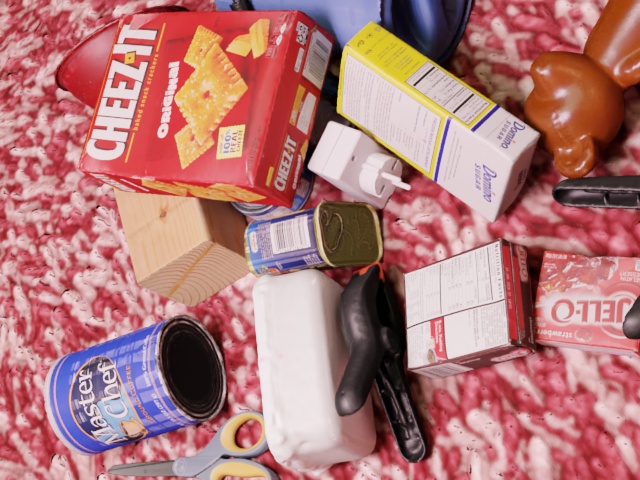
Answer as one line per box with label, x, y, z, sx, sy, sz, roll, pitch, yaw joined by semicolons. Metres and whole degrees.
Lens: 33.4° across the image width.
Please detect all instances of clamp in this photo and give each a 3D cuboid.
clamp;0.052;0.100;0.892;0.039;0.120;0.171;-17;43;22
clamp;0.287;-0.019;0.781;0.210;0.036;0.164;-22;45;17

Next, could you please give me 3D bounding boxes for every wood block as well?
wood block;-0.145;-0.051;1.068;0.091;0.090;0.206;-31;59;20

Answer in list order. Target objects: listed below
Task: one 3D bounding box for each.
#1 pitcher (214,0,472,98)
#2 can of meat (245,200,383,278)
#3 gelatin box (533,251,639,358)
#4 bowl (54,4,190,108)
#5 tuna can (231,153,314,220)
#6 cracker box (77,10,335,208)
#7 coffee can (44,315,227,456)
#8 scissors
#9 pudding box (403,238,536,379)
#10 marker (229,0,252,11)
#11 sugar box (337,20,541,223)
pitcher;0.012;-0.229;1.013;0.243;0.144;0.149;18;72;40
can of meat;-0.006;0.001;0.948;0.084;0.101;0.057;-12;84;33
gelatin box;0.213;0.049;0.829;0.089;0.030;0.073;5;76;35
bowl;-0.194;-0.179;1.121;0.162;0.162;0.055;-32;83;21
tuna can;-0.050;-0.060;1.042;0.086;0.033;0.086;-12;67;30
cracker box;-0.107;-0.123;0.969;0.214;0.072;0.164;7;78;34
coffee can;-0.174;0.139;1.011;0.140;0.102;0.103;-20;63;26
scissors;-0.117;0.197;1.006;0.202;0.016;0.096;8;77;35
pudding box;0.120;0.057;0.868;0.114;0.039;0.090;-21;60;43
marker;-0.056;-0.177;1.022;0.020;0.020;0.121;-14;108;29
sugar box;0.095;-0.099;0.893;0.176;0.093;0.048;36;64;17
